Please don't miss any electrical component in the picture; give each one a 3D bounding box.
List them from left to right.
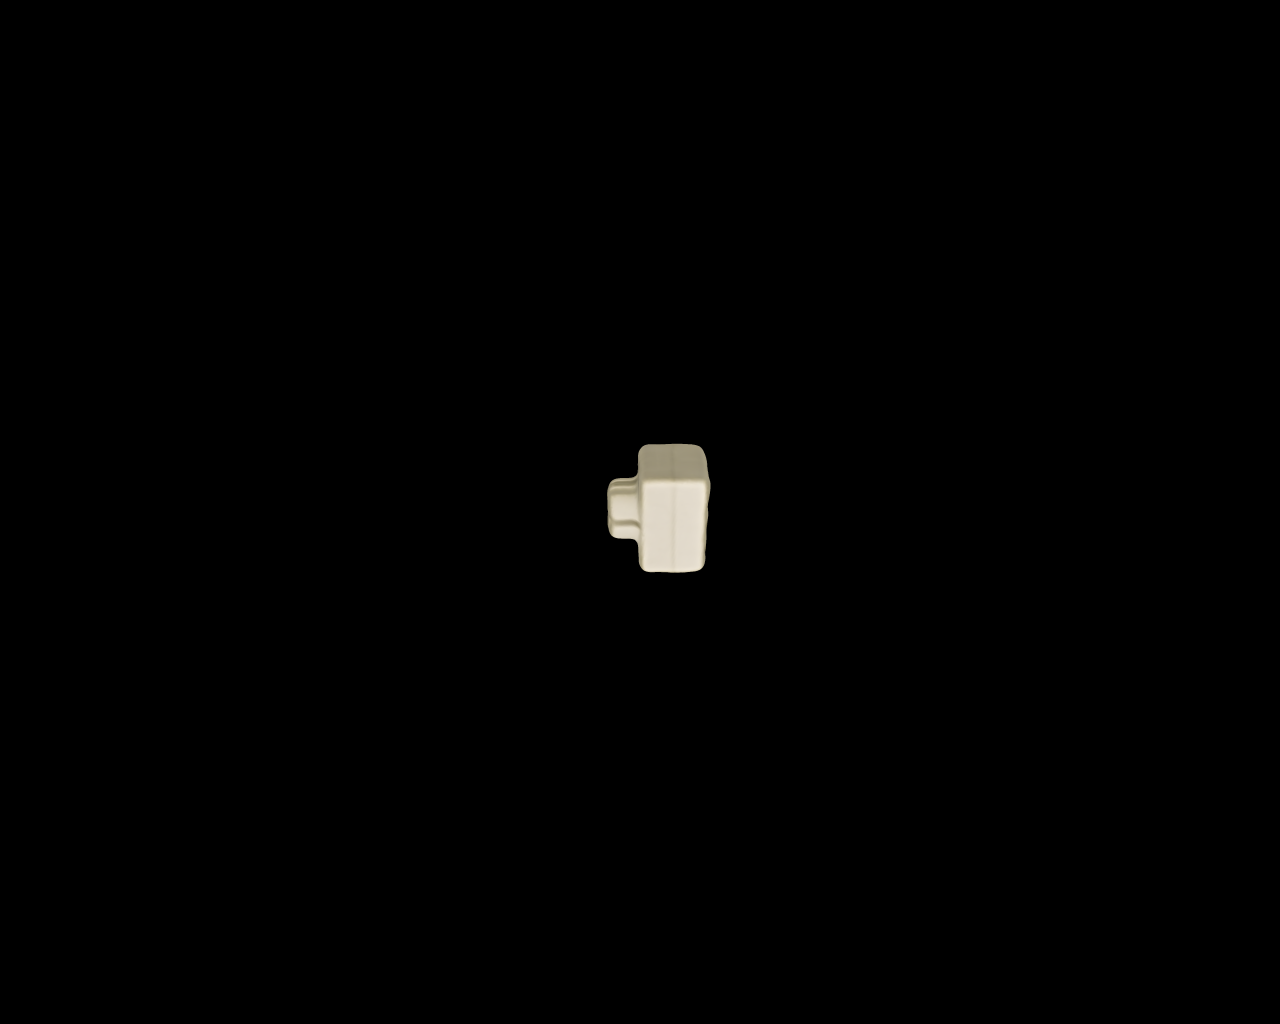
[{"bbox_3d":[0.001,-0.003,0.650,0.077,0.065,0.047,0,32,0],"label":"electrical component"}]
